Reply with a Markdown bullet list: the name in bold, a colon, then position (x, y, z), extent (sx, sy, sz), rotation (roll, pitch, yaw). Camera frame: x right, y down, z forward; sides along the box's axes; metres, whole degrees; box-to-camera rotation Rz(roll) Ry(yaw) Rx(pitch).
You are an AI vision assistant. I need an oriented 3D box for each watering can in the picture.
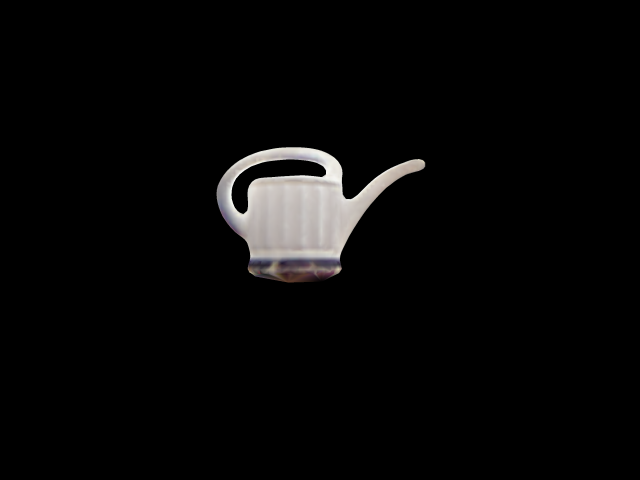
- **watering can**: position (0.003, -0.043, 0.850), extent (0.348, 0.225, 0.103), rotation (0, -4, 0)
